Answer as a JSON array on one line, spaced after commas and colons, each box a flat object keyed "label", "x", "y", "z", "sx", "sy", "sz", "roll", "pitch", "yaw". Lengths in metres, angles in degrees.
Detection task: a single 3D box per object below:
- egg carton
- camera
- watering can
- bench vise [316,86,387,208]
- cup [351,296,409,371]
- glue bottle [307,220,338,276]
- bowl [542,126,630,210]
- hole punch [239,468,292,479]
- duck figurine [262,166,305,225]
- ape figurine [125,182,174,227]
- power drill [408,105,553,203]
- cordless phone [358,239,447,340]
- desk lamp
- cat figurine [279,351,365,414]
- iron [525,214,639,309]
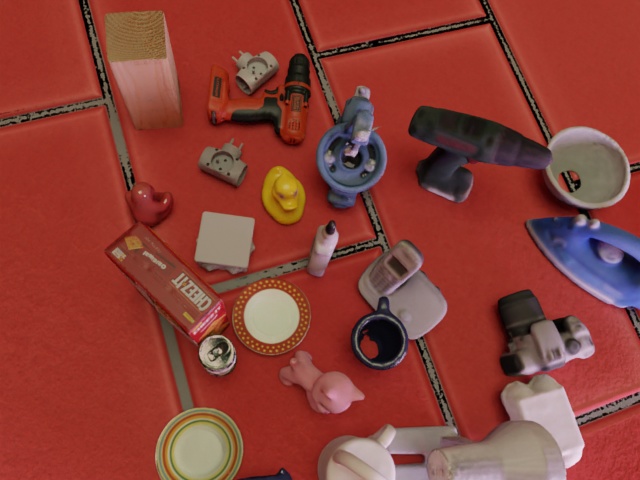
[{"label": "egg carton", "x": 0.361, "y": 0.300, "z": 0.935, "sx": 0.107, "sy": 0.069, "sz": 0.150, "roll": -13, "pitch": 75, "yaw": -11}, {"label": "camera", "x": 0.371, "y": 0.149, "z": 0.967, "sx": 0.143, "sy": 0.101, "sz": 0.137, "roll": -15, "pitch": 75, "yaw": -11}, {"label": "watering can", "x": 0.053, "y": 0.342, "z": 0.817, "sx": 0.101, "sy": 0.194, "sz": 0.173, "roll": 18, "pitch": 71, "yaw": -1}, {"label": "bench vise", "x": 0.050, "y": -0.181, "z": 0.969, "sx": 0.121, "sy": 0.219, "sz": 0.207, "roll": -6, "pitch": 73, "yaw": -9}, {"label": "cup", "x": 0.090, "y": 0.156, "z": 0.933, "sx": 0.091, "sy": 0.095, "sz": 0.118, "roll": 9, "pitch": 72, "yaw": -4}, {"label": "glue bottle", "x": 0.009, "y": 0.003, "z": 0.930, "sx": 0.037, "sy": 0.173, "sz": 0.078, "roll": 16, "pitch": 71, "yaw": -2}, {"label": "bowl", "x": 0.488, "y": -0.126, "z": 1.083, "sx": 0.167, "sy": 0.074, "sz": 0.167, "roll": 2, "pitch": 72, "yaw": -6}, {"label": "hole punch", "x": -0.080, "y": 0.398, "z": 0.837, "sx": 0.101, "sy": 0.091, "sz": 0.108, "roll": -3, "pitch": 73, "yaw": -8}, {"label": "duck figurine", "x": -0.062, "y": -0.087, "z": 0.996, "sx": 0.077, "sy": 0.086, "sz": 0.104, "roll": -13, "pitch": 75, "yaw": -11}, {"label": "ape figurine", "x": -0.290, "y": -0.067, "z": 0.957, "sx": 0.078, "sy": 0.092, "sz": 0.076, "roll": 21, "pitch": 71, "yaw": 0}, {"label": "power drill", "x": 0.253, "y": -0.144, "z": 0.989, "sx": 0.229, "sy": 0.208, "sz": 0.076, "roll": 23, "pitch": 71, "yaw": 1}, {"label": "cordless phone", "x": 0.144, "y": 0.076, "z": 0.918, "sx": 0.147, "sy": 0.185, "sz": 0.094, "roll": 43, "pitch": 73, "yaw": 7}, {"label": "desk lamp", "x": 0.214, "y": 0.327, "z": 0.832, "sx": 0.203, "sy": 0.213, "sz": 0.118, "roll": 0, "pitch": 72, "yaw": -7}, {"label": "cat figurine", "x": 0.001, "y": 0.224, "z": 0.888, "sx": 0.127, "sy": 0.117, "sz": 0.067, "roll": 37, "pitch": 72, "yaw": 6}, {"label": "iron", "x": 0.501, "y": 0.015, "z": 1.005, "sx": 0.258, "sy": 0.141, "sz": 0.119, "roll": 31, "pitch": 71, "yaw": 3}]
